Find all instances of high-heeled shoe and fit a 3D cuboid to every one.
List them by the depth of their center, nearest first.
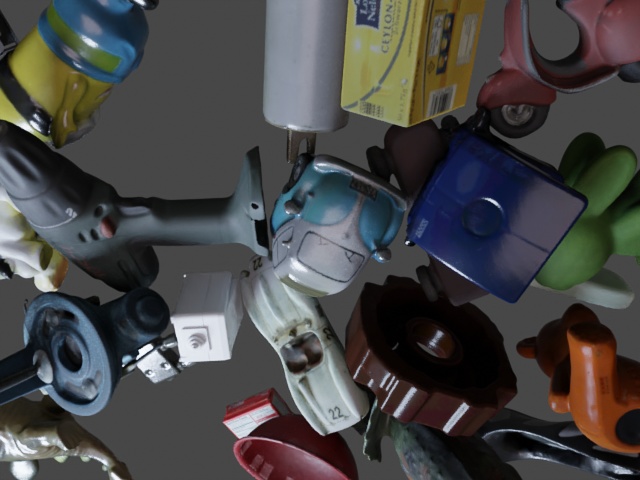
[{"bbox_3d":[0.254,0.258,0.631,0.249,0.145,0.086,-32,113,16],"label":"high-heeled shoe"}]

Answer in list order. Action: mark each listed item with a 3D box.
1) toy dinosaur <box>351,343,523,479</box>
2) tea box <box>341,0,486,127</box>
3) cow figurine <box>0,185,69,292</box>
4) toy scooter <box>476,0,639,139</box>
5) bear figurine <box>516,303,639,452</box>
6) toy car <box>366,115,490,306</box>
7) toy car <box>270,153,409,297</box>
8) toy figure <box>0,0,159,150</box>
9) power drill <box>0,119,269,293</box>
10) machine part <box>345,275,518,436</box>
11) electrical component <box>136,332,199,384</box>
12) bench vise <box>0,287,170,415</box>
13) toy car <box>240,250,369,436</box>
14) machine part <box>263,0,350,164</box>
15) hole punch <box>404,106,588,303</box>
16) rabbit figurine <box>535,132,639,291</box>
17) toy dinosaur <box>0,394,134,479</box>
[{"bbox_3d":[0.146,0.250,0.548,0.131,0.405,0.192,-48,131,-3],"label":"toy dinosaur"},{"bbox_3d":[0.075,-0.182,0.406,0.068,0.098,0.169,25,125,34],"label":"tea box"},{"bbox_3d":[-0.307,-0.010,0.526,0.098,0.068,0.167,7,135,-4],"label":"cow figurine"},{"bbox_3d":[0.203,-0.174,0.431,0.184,0.075,0.135,-25,115,20],"label":"toy scooter"},{"bbox_3d":[0.274,0.108,0.529,0.120,0.196,0.131,0,109,7],"label":"bear figurine"},{"bbox_3d":[0.117,-0.026,0.527,0.089,0.053,0.202,-25,112,6],"label":"toy car"},{"bbox_3d":[-0.001,-0.001,0.491,0.109,0.103,0.161,28,152,-15],"label":"toy car"},{"bbox_3d":[-0.204,-0.156,0.449,0.089,0.082,0.180,42,118,-7],"label":"toy figure"},{"bbox_3d":[-0.150,-0.028,0.480,0.207,0.086,0.231,-12,148,-6],"label":"power drill"},{"bbox_3d":[0.107,0.111,0.541,0.179,0.179,0.056,19,121,-9],"label":"machine part"},{"bbox_3d":[-0.198,0.145,0.651,0.094,0.021,0.063,-25,116,14],"label":"electrical component"},{"bbox_3d":[-0.265,0.119,0.508,0.224,0.240,0.128,-16,95,31],"label":"bench vise"},{"bbox_3d":[-0.018,0.102,0.561,0.073,0.056,0.201,-33,81,25],"label":"toy car"},{"bbox_3d":[-0.005,-0.178,0.432,0.079,0.079,0.243,5,118,-1],"label":"machine part"},{"bbox_3d":[0.144,-0.023,0.455,0.116,0.092,0.142,24,116,-6],"label":"hole punch"},{"bbox_3d":[0.273,-0.016,0.486,0.170,0.121,0.159,-20,108,5],"label":"rabbit figurine"},{"bbox_3d":[-0.440,0.199,0.645,0.471,0.105,0.198,33,119,-11],"label":"toy dinosaur"}]
